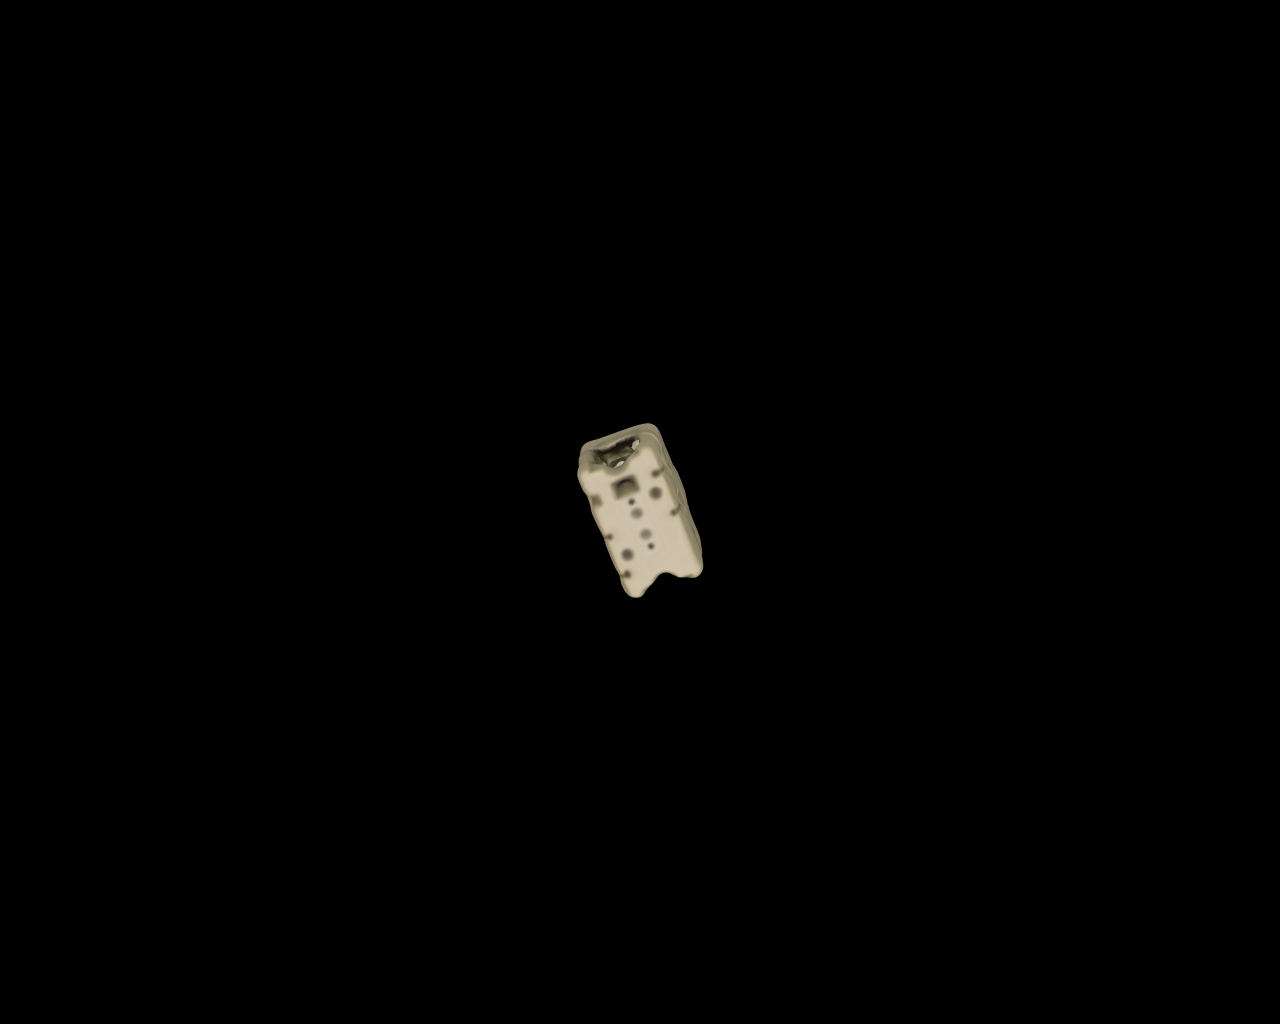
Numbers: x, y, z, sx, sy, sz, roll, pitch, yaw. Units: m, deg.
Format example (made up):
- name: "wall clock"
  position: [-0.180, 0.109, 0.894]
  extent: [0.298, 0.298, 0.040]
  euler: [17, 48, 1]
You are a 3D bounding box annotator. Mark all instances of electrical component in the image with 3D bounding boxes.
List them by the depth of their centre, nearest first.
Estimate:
- name: "electrical component"
  position: [0.001, -0.003, 0.650]
  extent: [0.050, 0.089, 0.056]
  euler: [-19, 20, 7]
